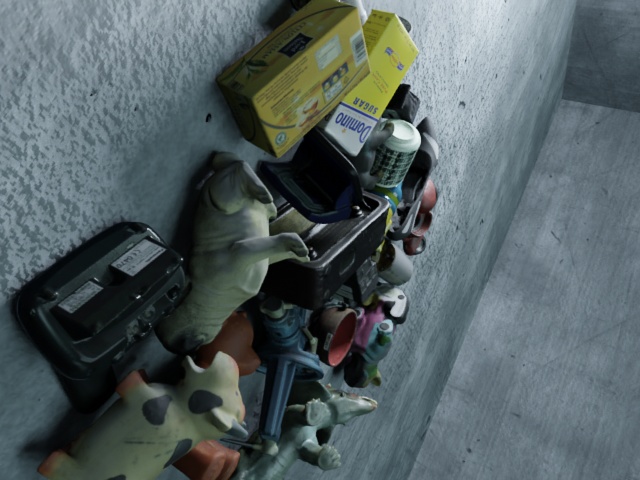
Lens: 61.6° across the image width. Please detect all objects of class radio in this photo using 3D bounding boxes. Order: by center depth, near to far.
[{"bbox_3d":[-0.002,-0.002,0.769,0.229,0.131,0.073,-41,144,-45],"label":"radio"}]

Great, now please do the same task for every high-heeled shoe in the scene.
[{"bbox_3d":[0.174,-0.122,1.058,0.145,0.086,0.248,-22,122,-69],"label":"high-heeled shoe"}]

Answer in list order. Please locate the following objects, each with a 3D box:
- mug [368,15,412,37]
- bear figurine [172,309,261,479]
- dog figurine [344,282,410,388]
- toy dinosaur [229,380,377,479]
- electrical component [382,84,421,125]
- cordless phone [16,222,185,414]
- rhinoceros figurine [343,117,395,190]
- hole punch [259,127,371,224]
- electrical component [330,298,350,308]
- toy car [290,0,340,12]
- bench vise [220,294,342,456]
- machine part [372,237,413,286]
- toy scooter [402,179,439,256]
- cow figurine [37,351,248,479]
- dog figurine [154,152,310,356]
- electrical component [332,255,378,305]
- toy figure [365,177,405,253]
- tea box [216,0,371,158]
[{"bbox_3d":[0.099,-0.291,0.842,0.109,0.081,0.107,-56,162,-40],"label":"mug"},{"bbox_3d":[-0.124,0.181,0.666,0.196,0.132,0.120,-55,165,-18],"label":"bear figurine"},{"bbox_3d":[0.117,0.225,1.196,0.191,0.109,0.219,-46,149,-46],"label":"dog figurine"},{"bbox_3d":[-0.080,0.361,0.873,0.405,0.131,0.192,-40,-173,-21],"label":"toy dinosaur"},{"bbox_3d":[0.136,-0.235,0.947,0.119,0.075,0.047,19,90,-60],"label":"electrical component"},{"bbox_3d":[-0.198,0.087,0.529,0.146,0.089,0.184,-47,157,-41],"label":"cordless phone"},{"bbox_3d":[0.058,-0.165,0.856,0.112,0.073,0.190,-24,131,-43],"label":"rhinoceros figurine"},{"bbox_3d":[-0.007,-0.077,0.721,0.092,0.142,0.115,-45,159,-3],"label":"hole punch"},{"bbox_3d":[0.052,0.088,1.014,0.094,0.063,0.021,-48,147,-40],"label":"electrical component"},{"bbox_3d":[0.014,-0.271,0.710,0.089,0.053,0.201,-51,150,-29],"label":"toy car"},{"bbox_3d":[-0.055,0.184,0.783,0.223,0.129,0.240,101,0,-63],"label":"bench vise"},{"bbox_3d":[0.149,0.048,1.165,0.243,0.079,0.079,30,80,-63],"label":"machine part"},{"bbox_3d":[0.197,-0.056,1.192,0.135,0.075,0.183,5,96,-44],"label":"toy scooter"},{"bbox_3d":[-0.159,0.191,0.543,0.195,0.127,0.085,-45,180,-17],"label":"cow figurine"},{"bbox_3d":[-0.128,0.014,0.602,0.190,0.172,0.121,-33,163,-5],"label":"dog figurine"},{"bbox_3d":[0.033,0.046,0.891,0.058,0.115,0.134,-49,148,-30],"label":"electrical component"},{"bbox_3d":[0.097,-0.056,0.986,0.180,0.082,0.089,-60,158,-17],"label":"toy figure"},{"bbox_3d":[-0.025,-0.190,0.623,0.169,0.068,0.098,-43,145,-16],"label":"tea box"}]
